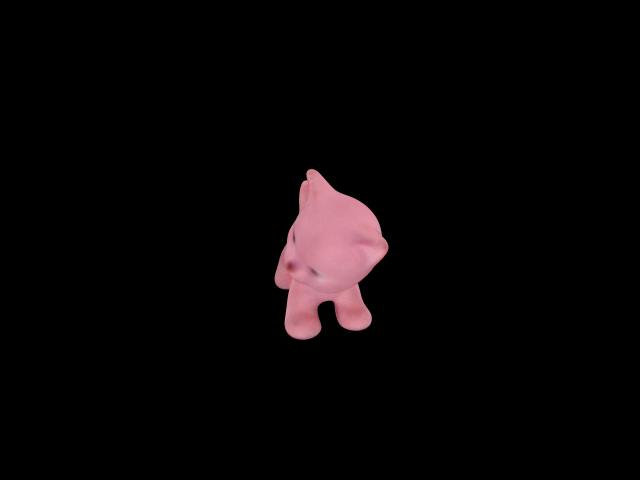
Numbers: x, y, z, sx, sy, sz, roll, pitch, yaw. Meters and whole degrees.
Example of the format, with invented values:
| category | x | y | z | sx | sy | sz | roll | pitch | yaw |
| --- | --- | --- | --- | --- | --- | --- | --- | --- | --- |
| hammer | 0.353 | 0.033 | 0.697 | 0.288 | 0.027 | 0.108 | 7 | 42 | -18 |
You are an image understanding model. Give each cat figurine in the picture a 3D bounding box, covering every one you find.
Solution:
| category | x | y | z | sx | sy | sz | roll | pitch | yaw |
| --- | --- | --- | --- | --- | --- | --- | --- | --- | --- |
| cat figurine | 0.004 | 0.001 | 0.400 | 0.067 | 0.118 | 0.127 | -6 | 28 | -11 |
